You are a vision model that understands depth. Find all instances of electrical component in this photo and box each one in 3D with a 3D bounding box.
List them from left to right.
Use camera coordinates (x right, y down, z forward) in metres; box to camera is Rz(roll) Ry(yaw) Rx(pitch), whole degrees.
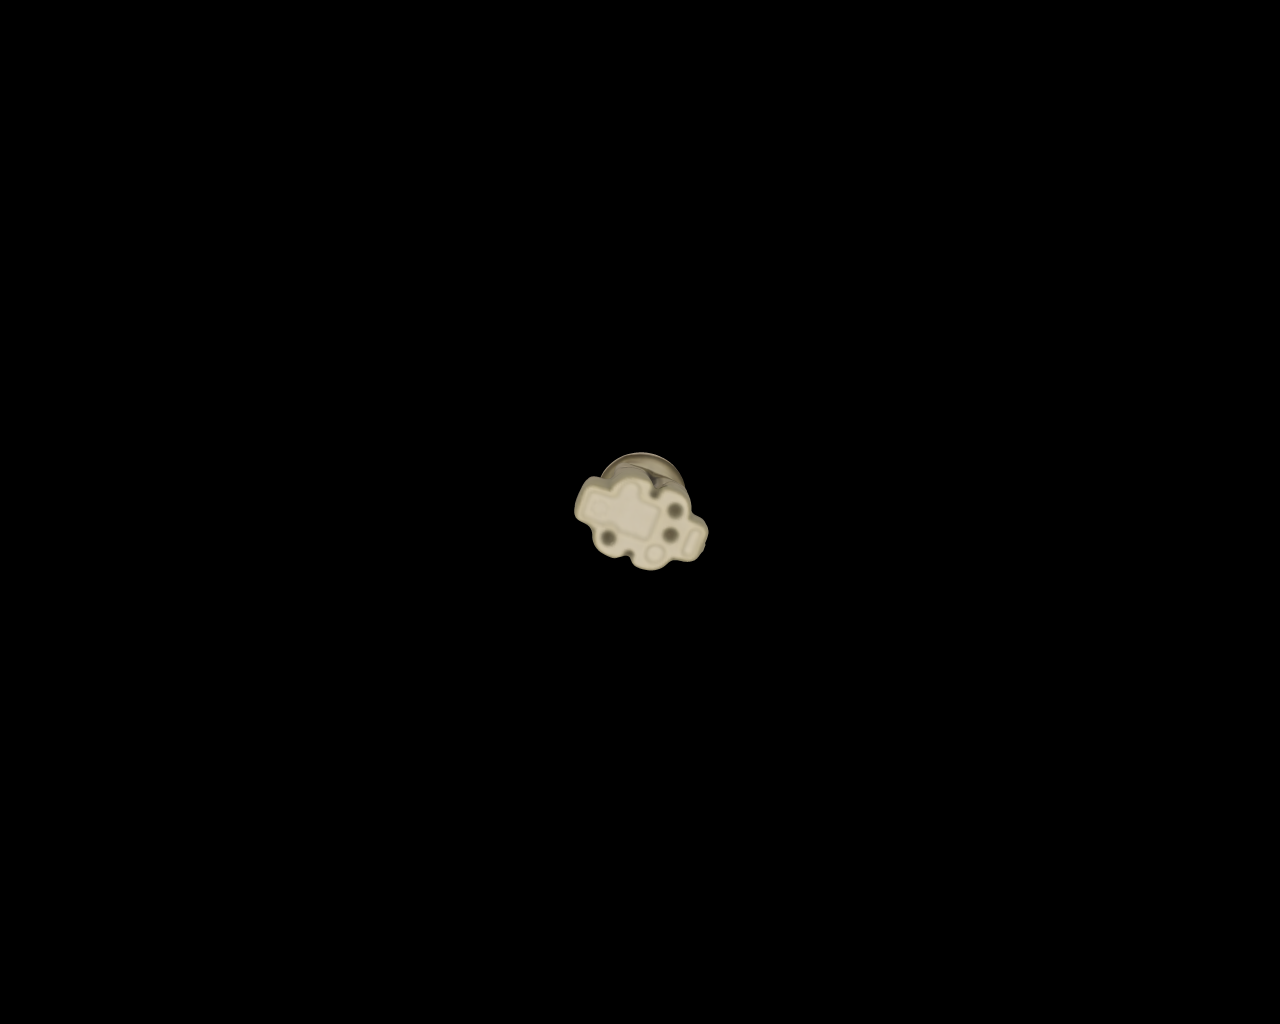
[{"bbox_3d":[0.001,-0.003,0.650,0.078,0.058,0.057,21,18,-7],"label":"electrical component"}]
